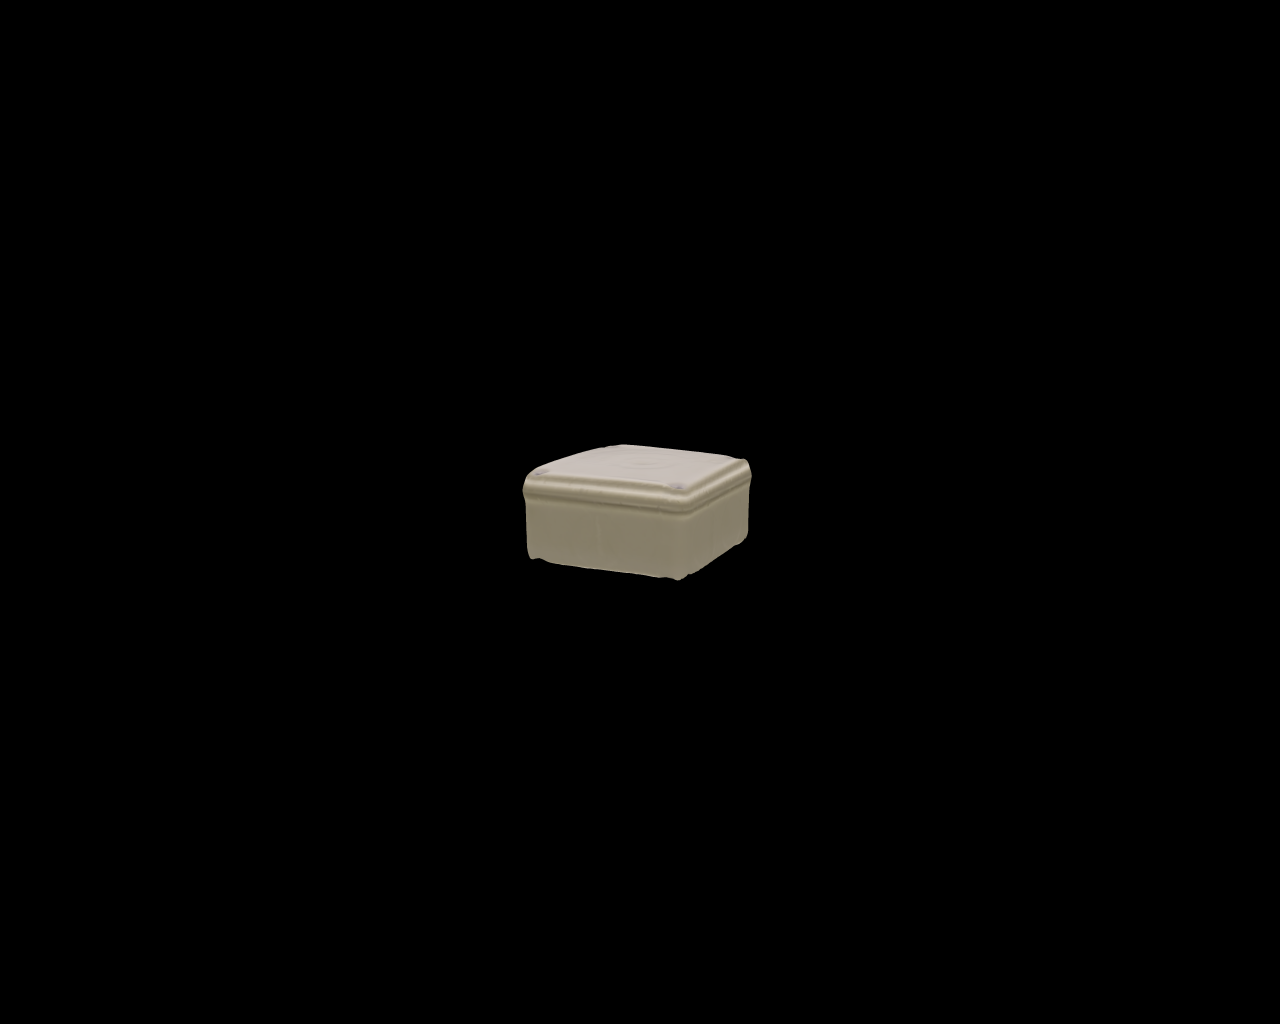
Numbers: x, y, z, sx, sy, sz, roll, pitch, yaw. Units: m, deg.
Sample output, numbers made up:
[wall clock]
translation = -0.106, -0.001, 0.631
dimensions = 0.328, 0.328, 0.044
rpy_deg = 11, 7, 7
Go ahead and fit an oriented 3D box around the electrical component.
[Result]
[electrical component]
translation = 0.001, -0.003, 0.650
dimensions = 0.109, 0.056, 0.109
rpy_deg = 7, 16, 26
